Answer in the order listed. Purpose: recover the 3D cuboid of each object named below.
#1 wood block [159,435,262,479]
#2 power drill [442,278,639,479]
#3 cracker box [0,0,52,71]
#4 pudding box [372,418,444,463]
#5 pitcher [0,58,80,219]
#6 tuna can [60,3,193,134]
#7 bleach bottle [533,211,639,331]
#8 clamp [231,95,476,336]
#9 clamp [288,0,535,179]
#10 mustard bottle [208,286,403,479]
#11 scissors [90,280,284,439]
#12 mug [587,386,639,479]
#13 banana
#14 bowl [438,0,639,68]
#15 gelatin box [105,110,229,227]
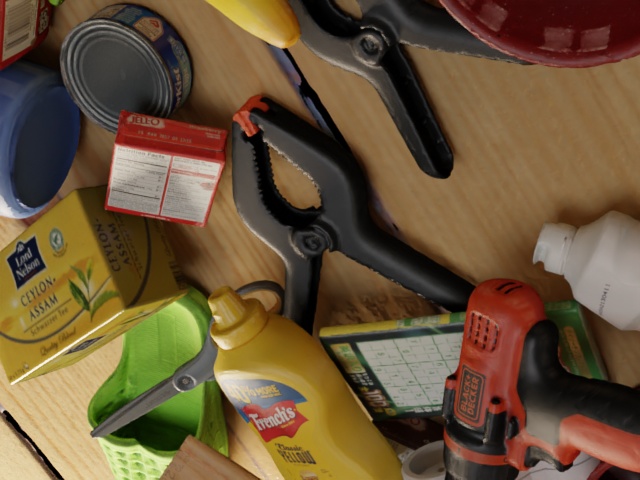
[{"bbox_3d":[-0.032,0.246,0.815,0.206,0.090,0.091,29,167,21],"label":"wood block"},{"bbox_3d":[0.151,0.134,0.625,0.188,0.057,0.184,25,122,39],"label":"power drill"},{"bbox_3d":[-0.272,-0.228,0.686,0.214,0.072,0.164,25,130,11],"label":"cracker box"},{"bbox_3d":[0.084,0.185,0.821,0.113,0.039,0.090,25,130,12],"label":"pudding box"},{"bbox_3d":[-0.301,-0.091,0.771,0.243,0.149,0.145,17,100,12],"label":"pitcher"},{"bbox_3d":[-0.129,-0.114,0.717,0.086,0.033,0.086,14,128,18],"label":"tuna can"},{"bbox_3d":[0.247,0.031,0.604,0.251,0.068,0.102,17,142,18],"label":"bleach bottle"},{"bbox_3d":[-0.005,0.001,0.731,0.165,0.036,0.210,-27,108,31],"label":"clamp"},{"bbox_3d":[0.046,-0.123,0.617,0.171,0.039,0.120,43,130,-6],"label":"clamp"},{"bbox_3d":[-0.021,0.111,0.752,0.096,0.058,0.191,-8,122,46],"label":"mustard bottle"},{"bbox_3d":[-0.083,0.112,0.826,0.096,0.016,0.202,36,111,-16],"label":"scissors"},{"bbox_3d":[0.226,0.156,0.696,0.093,0.081,0.117,5,125,24],"label":"mug"},{"bbox_3d":[-0.093,-0.166,0.648,0.198,0.037,0.069,18,132,31],"label":"banana"},{"bbox_3d":[0.127,-0.170,0.529,0.162,0.055,0.162,14,128,18],"label":"bowl"},{"bbox_3d":[-0.105,-0.048,0.726,0.073,0.030,0.089,10,148,-10],"label":"gelatin box"}]
